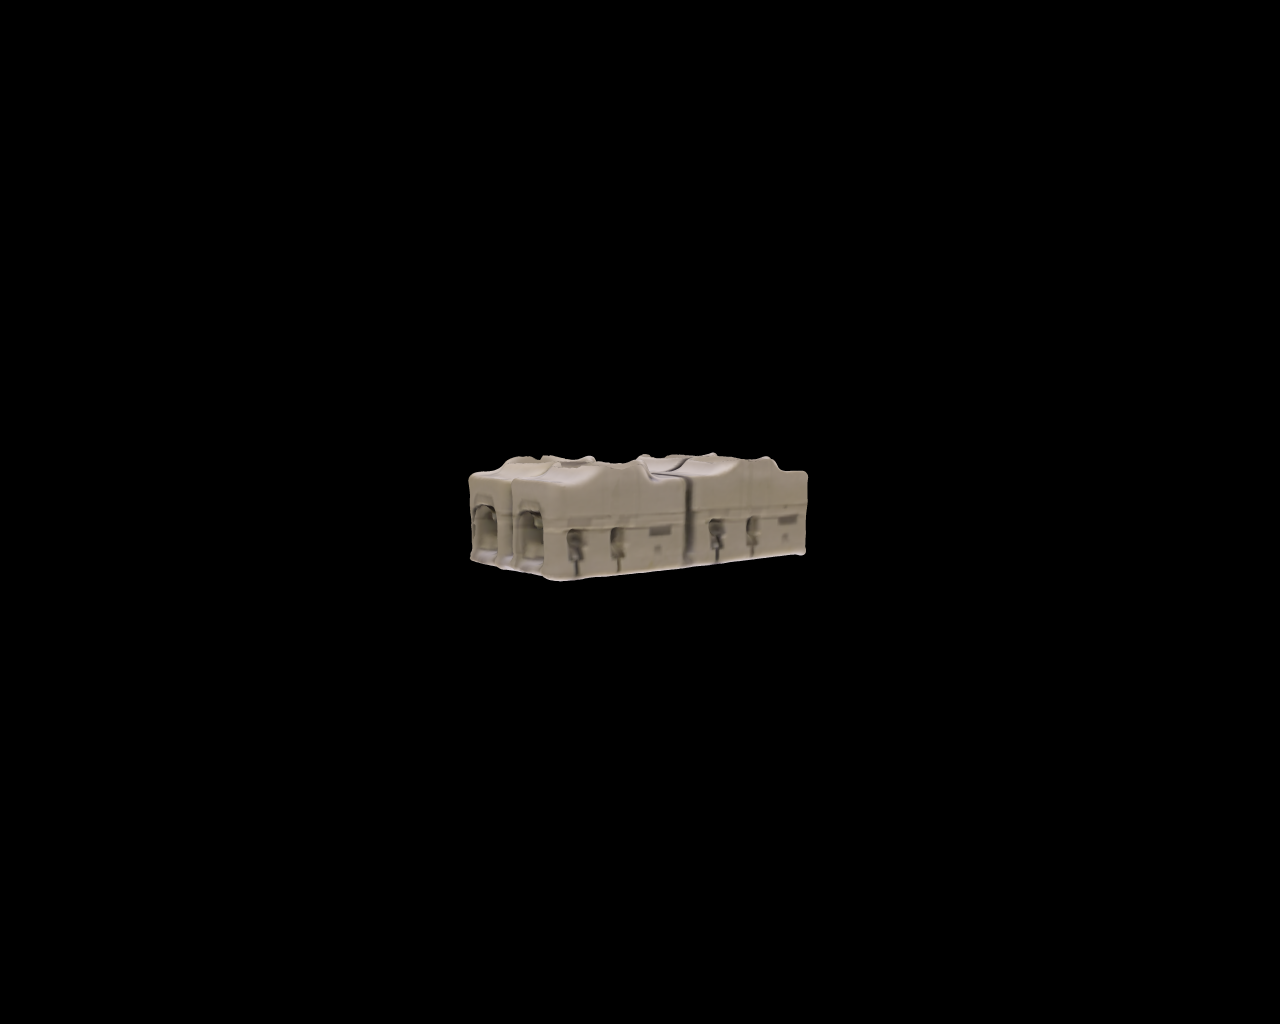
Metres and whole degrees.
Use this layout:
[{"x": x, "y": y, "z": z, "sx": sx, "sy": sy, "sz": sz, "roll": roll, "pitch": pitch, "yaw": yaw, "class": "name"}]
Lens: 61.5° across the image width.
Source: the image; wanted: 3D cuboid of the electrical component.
[{"x": 0.001, "y": -0.003, "z": 0.650, "sx": 0.186, "sy": 0.060, "sz": 0.105, "roll": -4, "pitch": 7, "yaw": -33, "class": "electrical component"}]
